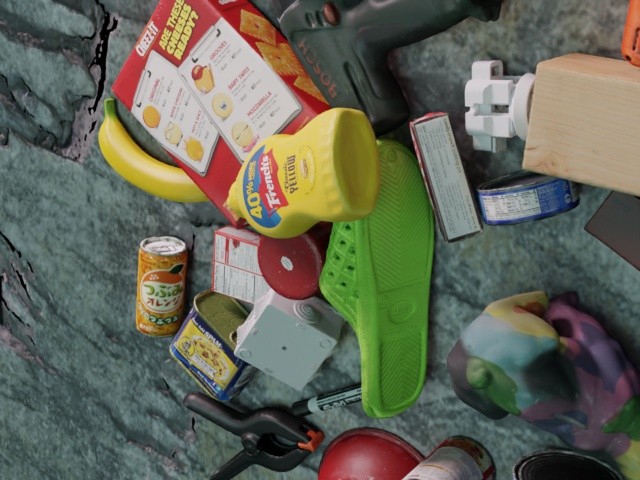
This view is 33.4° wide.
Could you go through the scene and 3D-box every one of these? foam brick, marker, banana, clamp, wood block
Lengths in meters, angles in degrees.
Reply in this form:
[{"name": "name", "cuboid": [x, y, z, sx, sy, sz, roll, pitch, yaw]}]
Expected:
[{"name": "foam brick", "cuboid": [0.273, -0.011, 0.894, 0.078, 0.051, 0.053, 41, 123, 16]}, {"name": "marker", "cuboid": [0.016, 0.171, 1.146, 0.121, 0.020, 0.020, -22, 92, 37]}, {"name": "banana", "cuboid": [-0.183, -0.084, 1.189, 0.198, 0.037, 0.070, 33, 121, 22]}, {"name": "clamp", "cuboid": [-0.079, 0.218, 1.209, 0.172, 0.039, 0.120, -16, 111, 31]}, {"name": "wood block", "cuboid": [0.278, -0.084, 0.844, 0.206, 0.090, 0.091, 16, 113, 30]}]

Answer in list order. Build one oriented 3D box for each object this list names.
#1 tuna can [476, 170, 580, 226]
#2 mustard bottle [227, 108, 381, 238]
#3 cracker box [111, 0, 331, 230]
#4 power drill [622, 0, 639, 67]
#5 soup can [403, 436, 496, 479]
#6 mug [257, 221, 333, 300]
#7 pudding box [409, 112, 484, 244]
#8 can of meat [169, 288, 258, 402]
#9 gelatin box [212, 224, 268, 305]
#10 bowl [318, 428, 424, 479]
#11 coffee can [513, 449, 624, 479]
[{"name": "tuna can", "cuboid": [0.181, -0.039, 0.926, 0.086, 0.086, 0.034, -8, 101, 35]}, {"name": "mustard bottle", "cuboid": [-0.026, -0.052, 0.979, 0.192, 0.058, 0.096, -15, 78, 51]}, {"name": "cracker box", "cuboid": [-0.093, -0.145, 1.088, 0.214, 0.072, 0.164, 47, 124, 14]}, {"name": "power drill", "cuboid": [0.326, -0.203, 0.783, 0.188, 0.057, 0.184, 18, 120, 25]}, {"name": "soup can", "cuboid": [0.121, 0.244, 1.046, 0.069, 0.102, 0.068, 11, 111, 31]}, {"name": "mug", "cuboid": [-0.007, 0.001, 1.068, 0.093, 0.081, 0.117, 25, 117, 26]}, {"name": "pudding box", "cuboid": [0.112, -0.059, 0.962, 0.039, 0.090, 0.113, -18, 96, 6]}, {"name": "can of meat", "cuboid": [-0.112, 0.119, 1.193, 0.102, 0.057, 0.084, 44, 126, 15]}, {"name": "gelatin box", "cuboid": [-0.074, 0.030, 1.155, 0.089, 0.030, 0.073, 16, 115, 29]}, {"name": "bowl", "cuboid": [0.052, 0.285, 1.135, 0.162, 0.055, 0.162, 11, 110, 31]}, {"name": "coffee can", "cuboid": [0.223, 0.281, 0.989, 0.103, 0.102, 0.140, 14, 112, 30]}]
